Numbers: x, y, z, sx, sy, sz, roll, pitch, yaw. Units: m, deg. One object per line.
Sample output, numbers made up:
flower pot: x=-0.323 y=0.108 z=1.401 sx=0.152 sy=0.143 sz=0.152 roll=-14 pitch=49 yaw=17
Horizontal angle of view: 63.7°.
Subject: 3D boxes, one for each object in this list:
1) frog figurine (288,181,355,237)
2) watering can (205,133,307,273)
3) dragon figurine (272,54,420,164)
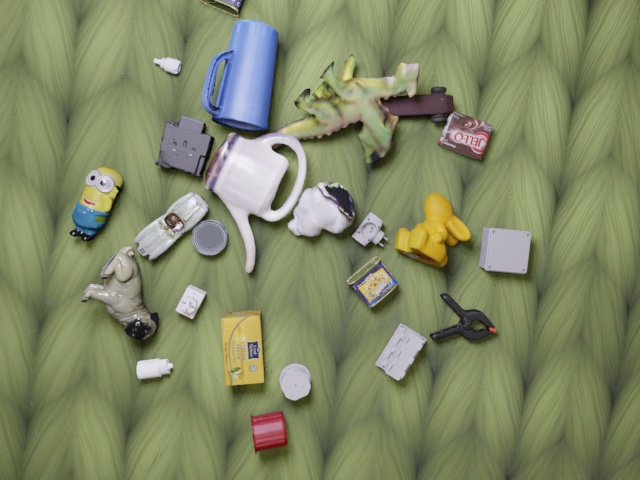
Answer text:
frog figurine: x=0.004 y=-0.064 z=1.265 sx=0.136 sy=0.125 sz=0.157 roll=36 pitch=128 yaw=-14
watering can: x=-0.174 y=-0.108 z=1.235 sx=0.224 sy=0.105 sz=0.346 roll=27 pitch=96 yaw=-4
dragon figurine: x=0.069 y=-0.283 z=1.232 sx=0.242 sy=0.123 sz=0.406 roll=44 pitch=107 yaw=-3
